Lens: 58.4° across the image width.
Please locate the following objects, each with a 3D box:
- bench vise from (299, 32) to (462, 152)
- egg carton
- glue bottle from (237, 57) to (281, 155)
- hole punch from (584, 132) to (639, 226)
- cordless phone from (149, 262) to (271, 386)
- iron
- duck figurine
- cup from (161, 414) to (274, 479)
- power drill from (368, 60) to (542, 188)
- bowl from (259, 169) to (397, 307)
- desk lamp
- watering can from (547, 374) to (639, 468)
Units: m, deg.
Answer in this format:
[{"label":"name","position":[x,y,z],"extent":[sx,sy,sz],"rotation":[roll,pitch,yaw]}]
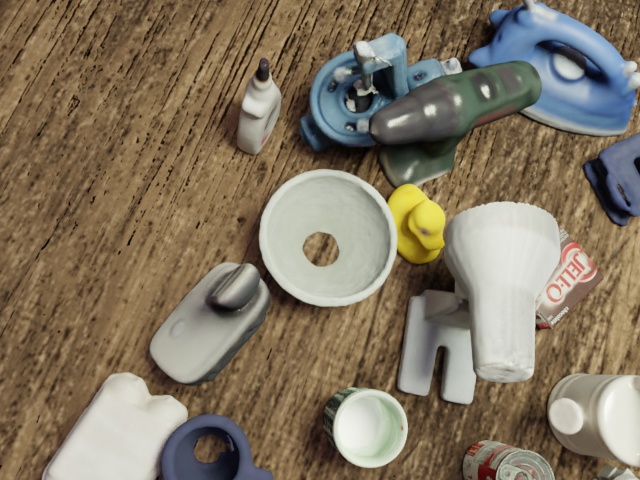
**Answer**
[{"label":"bench vise","position":[0.077,-0.199,0.687],"extent":[0.208,0.219,0.121],"rotation":[-39,85,-14]},{"label":"egg carton","position":[-0.220,0.228,0.623],"extent":[0.107,0.069,0.150],"rotation":[31,75,-1]},{"label":"glue bottle","position":[-0.071,-0.166,0.681],"extent":[0.037,0.173,0.078],"rotation":[23,75,-2]},{"label":"hole punch","position":[0.438,-0.089,0.783],"extent":[0.101,0.091,0.108],"rotation":[-24,82,-13]},{"label":"cordless phone","position":[-0.118,0.084,0.612],"extent":[0.094,0.185,0.148],"rotation":[37,75,1]},{"label":"iron","position":[0.342,-0.236,0.776],"extent":[0.258,0.141,0.119],"rotation":[28,75,-1]},{"label":"duck figurine","position":[0.127,-0.026,0.725],"extent":[0.077,0.086,0.104],"rotation":[-15,80,-11]},{"label":"cup","position":[-0.108,0.239,0.625],"extent":[0.118,0.095,0.092],"rotation":[19,75,-4]},{"label":"power drill","position":[0.141,-0.133,0.687],"extent":[0.230,0.208,0.075],"rotation":[-25,82,-13]},{"label":"bowl","position":[0.006,0.003,0.706],"extent":[0.167,0.074,0.167],"rotation":[2,77,-8]},{"label":"desk lamp","position":[0.178,0.080,0.642],"extent":[0.118,0.213,0.203],"rotation":[12,76,-5]},{"label":"watering can","position":[0.345,0.206,0.649],"extent":[0.173,0.194,0.101],"rotation":[-16,80,-11]}]
